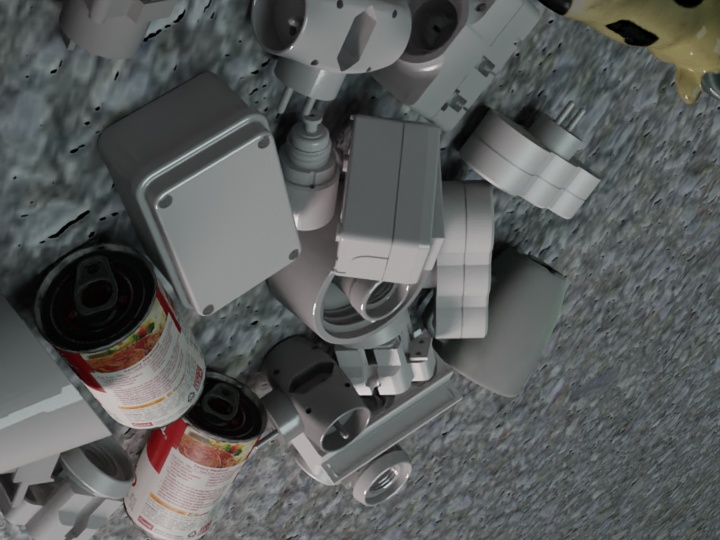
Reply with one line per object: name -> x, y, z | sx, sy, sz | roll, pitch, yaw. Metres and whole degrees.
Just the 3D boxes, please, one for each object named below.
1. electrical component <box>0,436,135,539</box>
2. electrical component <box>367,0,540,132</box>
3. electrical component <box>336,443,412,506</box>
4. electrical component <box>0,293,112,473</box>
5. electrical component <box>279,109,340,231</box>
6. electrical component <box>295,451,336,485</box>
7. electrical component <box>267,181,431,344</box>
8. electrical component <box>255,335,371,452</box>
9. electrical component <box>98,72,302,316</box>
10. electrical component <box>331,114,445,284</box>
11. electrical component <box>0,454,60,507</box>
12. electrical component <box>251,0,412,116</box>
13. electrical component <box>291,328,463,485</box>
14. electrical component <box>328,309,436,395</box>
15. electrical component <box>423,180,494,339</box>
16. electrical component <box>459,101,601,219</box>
electrical component -> -0.179, 0.133, 0.672 | 0.057, 0.058, 0.078 | -45, 148, 7
electrical component -> 0.051, -0.135, 0.625 | 0.089, 0.050, 0.056 | -51, 148, 11
electrical component -> 0.007, 0.161, 0.910 | 0.078, 0.057, 0.058 | -50, 147, 10
electrical component -> -0.175, 0.052, 0.546 | 0.064, 0.099, 0.099 | -24, 143, -19
electrical component -> -0.032, -0.059, 0.630 | 0.040, 0.040, 0.078 | -23, 143, -30
electrical component -> -0.024, 0.145, 0.874 | 0.046, 0.040, 0.040 | -54, 147, 7
electrical component -> 0.000, 0.000, 0.711 | 0.108, 0.060, 0.108 | -28, 142, -24
electrical component -> -0.046, 0.096, 0.758 | 0.079, 0.077, 0.043 | -32, 146, -18
electrical component -> -0.083, -0.038, 0.582 | 0.078, 0.057, 0.113 | -34, 146, -16
electrical component -> 0.019, -0.047, 0.640 | 0.061, 0.096, 0.061 | 7, 159, -2
electrical component -> -0.205, 0.094, 0.614 | 0.064, 0.042, 0.081 | 1, 127, -44
electrical component -> -0.021, -0.117, 0.572 | 0.077, 0.043, 0.079 | -4, 130, -46
electrical component -> 0.005, 0.104, 0.829 | 0.121, 0.078, 0.063 | -31, 161, -20
electrical component -> 0.011, 0.051, 0.779 | 0.058, 0.078, 0.057 | -71, 152, -51
electrical component -> 0.056, -0.005, 0.780 | 0.074, 0.052, 0.138 | -1, 134, 2
electrical component -> 0.134, -0.088, 0.770 | 0.138, 0.052, 0.073 | 14, 116, -54
